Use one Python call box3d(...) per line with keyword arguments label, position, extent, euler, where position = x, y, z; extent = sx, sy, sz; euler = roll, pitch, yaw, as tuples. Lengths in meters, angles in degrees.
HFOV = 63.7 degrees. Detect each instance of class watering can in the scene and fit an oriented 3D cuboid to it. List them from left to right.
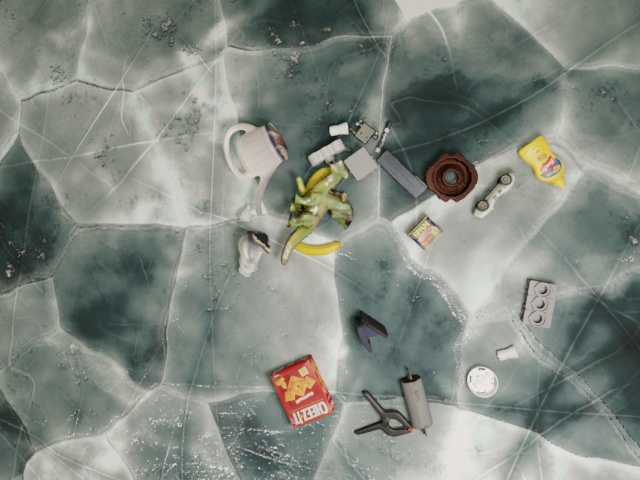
box3d(label="watering can", position=(-0.216, -0.281, 1.882), extent=(0.224, 0.104, 0.349), euler=(-26, 86, 8))

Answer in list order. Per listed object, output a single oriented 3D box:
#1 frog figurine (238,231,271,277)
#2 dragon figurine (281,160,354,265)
box3d(label="frog figurine", position=(-0.263, 0.050, 1.892), extent=(0.158, 0.121, 0.140), euler=(-46, 52, 16))
box3d(label="dragon figurine", position=(0.006, -0.093, 1.842), extent=(0.242, 0.123, 0.406), euler=(9, 104, -12))
